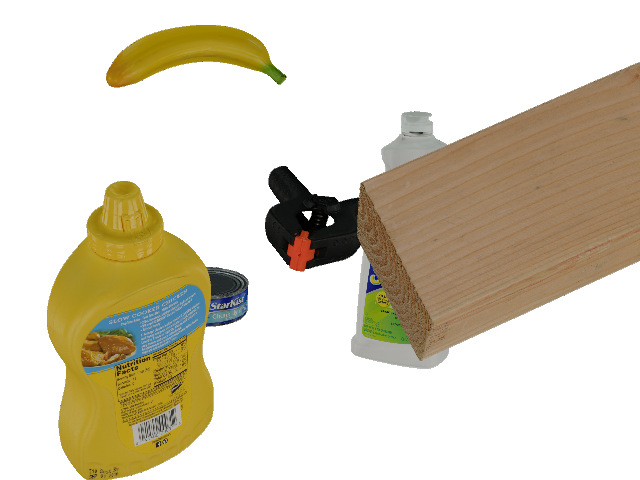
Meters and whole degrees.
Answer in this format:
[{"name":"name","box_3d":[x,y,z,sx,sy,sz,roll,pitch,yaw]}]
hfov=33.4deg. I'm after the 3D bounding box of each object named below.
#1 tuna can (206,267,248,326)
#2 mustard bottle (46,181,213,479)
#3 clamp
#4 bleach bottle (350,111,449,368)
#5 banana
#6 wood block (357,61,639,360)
[{"name":"tuna can","box_3d":[-0.116,0.057,1.080,0.086,0.034,0.086,2,18,-1]},{"name":"mustard bottle","box_3d":[-0.109,0.049,0.617,0.096,0.192,0.058,-21,44,-29]},{"name":"clamp","box_3d":[-0.009,-0.022,0.883,0.120,0.039,0.171,11,19,17]},{"name":"bleach bottle","box_3d":[0.084,-0.003,1.064,0.103,0.251,0.068,9,18,26]},{"name":"banana","box_3d":[-0.129,-0.188,1.080,0.197,0.070,0.037,-8,-39,-30]},{"name":"wood block","box_3d":[0.133,-0.021,0.618,0.206,0.091,0.090,-24,-19,-8]}]
